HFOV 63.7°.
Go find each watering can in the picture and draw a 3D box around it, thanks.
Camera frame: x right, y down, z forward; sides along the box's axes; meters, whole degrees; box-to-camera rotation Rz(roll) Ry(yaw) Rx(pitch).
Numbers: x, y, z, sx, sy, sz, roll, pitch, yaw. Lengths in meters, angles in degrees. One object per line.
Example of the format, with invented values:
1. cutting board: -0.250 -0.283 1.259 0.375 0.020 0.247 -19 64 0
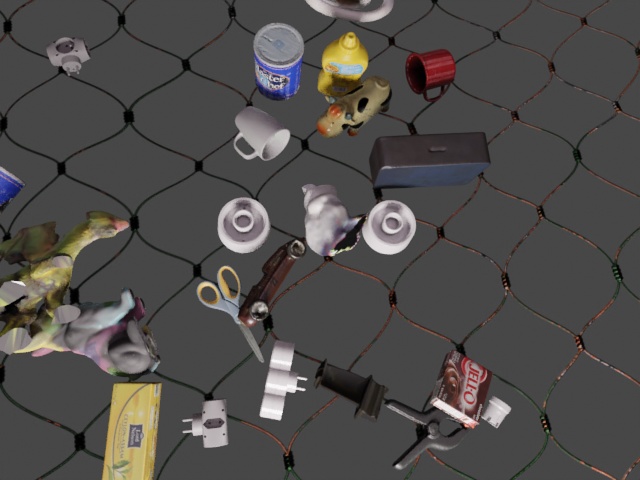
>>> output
1. watering can: 0.017 -0.631 1.206 0.348 0.227 0.102 20 -18 1

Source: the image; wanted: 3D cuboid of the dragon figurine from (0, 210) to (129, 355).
1. dragon figurine: -0.538 0.066 0.920 0.413 0.119 0.247 -28 39 -13

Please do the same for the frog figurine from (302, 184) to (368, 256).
1. frog figurine: 0.003 -0.051 1.018 0.123 0.161 0.135 -40 -23 -11
